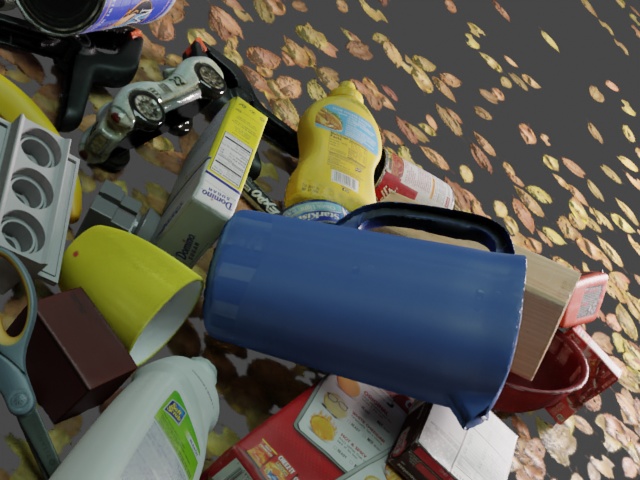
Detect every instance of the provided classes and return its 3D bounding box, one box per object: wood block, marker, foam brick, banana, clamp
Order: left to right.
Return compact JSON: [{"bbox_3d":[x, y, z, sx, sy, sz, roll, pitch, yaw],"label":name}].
[{"bbox_3d":[-0.262,-0.095,0.892,0.198,0.037,0.069,40,58,-2],"label":"banana"},{"bbox_3d":[-0.242,-0.181,1.004,0.164,0.036,0.209,39,29,3],"label":"clamp"},{"bbox_3d":[-0.180,0.082,0.765,0.078,0.051,0.052,52,33,13],"label":"foam brick"},{"bbox_3d":[-0.090,-0.135,1.119,0.171,0.039,0.120,46,27,-2],"label":"clamp"},{"bbox_3d":[-0.055,-0.034,1.061,0.121,0.020,0.020,46,33,2],"label":"marker"},{"bbox_3d":[0.137,0.042,1.050,0.206,0.091,0.090,24,27,15],"label":"wood block"}]

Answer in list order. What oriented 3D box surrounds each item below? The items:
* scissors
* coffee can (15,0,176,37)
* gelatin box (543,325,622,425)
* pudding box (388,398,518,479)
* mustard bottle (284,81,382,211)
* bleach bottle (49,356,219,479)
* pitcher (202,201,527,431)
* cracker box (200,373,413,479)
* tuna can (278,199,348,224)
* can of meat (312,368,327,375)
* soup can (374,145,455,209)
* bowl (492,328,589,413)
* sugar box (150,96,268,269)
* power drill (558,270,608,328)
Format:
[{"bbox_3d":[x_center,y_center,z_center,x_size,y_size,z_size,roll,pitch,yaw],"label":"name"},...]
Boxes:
[{"bbox_3d":[-0.221,0.105,0.716,0.096,0.016,0.202,-10,80,-6],"label":"scissors"},{"bbox_3d":[-0.206,-0.248,0.999,0.103,0.103,0.140,46,26,3],"label":"coffee can"},{"bbox_3d":[0.266,0.144,1.146,0.073,0.089,0.030,48,26,7],"label":"gelatin box"},{"bbox_3d":[0.111,0.171,0.869,0.090,0.039,0.113,44,33,-4],"label":"pudding box"},{"bbox_3d":[0.020,-0.097,1.138,0.096,0.058,0.191,23,52,-20],"label":"mustard bottle"},{"bbox_3d":[-0.120,0.159,0.727,0.250,0.068,0.102,-59,131,-63],"label":"bleach bottle"},{"bbox_3d":[0.039,0.043,0.853,0.243,0.145,0.149,13,13,7],"label":"pitcher"},{"bbox_3d":[0.021,0.197,0.838,0.164,0.072,0.213,50,32,7],"label":"cracker box"},{"bbox_3d":[-0.007,0.001,1.013,0.086,0.086,0.034,19,39,-34],"label":"tuna can"},{"bbox_3d":[0.011,0.060,0.967,0.057,0.084,0.102,-9,59,-52],"label":"can of meat"},{"bbox_3d":[0.092,-0.054,1.198,0.102,0.069,0.068,27,37,-26],"label":"soup can"},{"bbox_3d":[0.186,0.126,1.083,0.162,0.055,0.162,14,27,-7],"label":"bowl"},{"bbox_3d":[-0.101,-0.048,0.958,0.048,0.093,0.176,32,35,-17],"label":"sugar box"},{"bbox_3d":[0.199,0.035,1.149,0.188,0.057,0.184,25,19,35],"label":"power drill"}]
